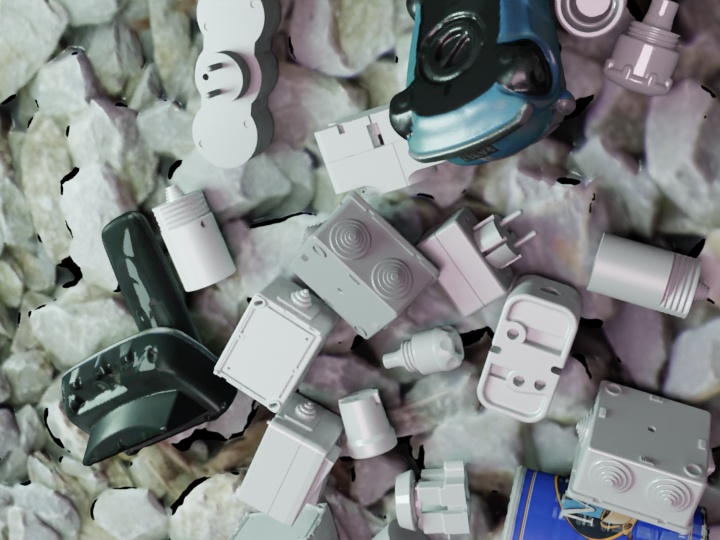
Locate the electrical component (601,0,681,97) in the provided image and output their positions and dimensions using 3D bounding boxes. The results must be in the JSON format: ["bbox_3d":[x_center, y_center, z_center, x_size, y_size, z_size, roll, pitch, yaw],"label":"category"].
[{"bbox_3d":[0.193,-0.150,0.717,0.048,0.048,0.062,21,106,9],"label":"electrical component"}]

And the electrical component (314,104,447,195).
[{"bbox_3d":[0.022,-0.090,0.781,0.089,0.050,0.055,-15,103,21],"label":"electrical component"}]

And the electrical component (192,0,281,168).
[{"bbox_3d":[-0.096,-0.142,0.786,0.052,0.073,0.138,10,110,13],"label":"electrical component"}]

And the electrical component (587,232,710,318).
[{"bbox_3d":[0.207,0.005,0.763,0.081,0.043,0.043,17,111,10],"label":"electrical component"}]

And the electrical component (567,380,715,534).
[{"bbox_3d":[0.204,0.131,0.776,0.100,0.099,0.048,17,124,10],"label":"electrical component"}]

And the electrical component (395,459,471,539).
[{"bbox_3d":[0.059,0.184,0.863,0.055,0.048,0.066,-5,107,10],"label":"electrical component"}]

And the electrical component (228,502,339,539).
[{"bbox_3d":[-0.070,0.243,0.910,0.096,0.061,0.061,-11,104,19],"label":"electrical component"}]

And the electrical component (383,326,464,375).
[{"bbox_3d":[0.047,0.065,0.833,0.061,0.035,0.035,-15,103,22],"label":"electrical component"}]

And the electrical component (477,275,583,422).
[{"bbox_3d":[0.126,0.055,0.793,0.054,0.059,0.095,19,112,10],"label":"electrical component"}]

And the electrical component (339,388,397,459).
[{"bbox_3d":[0.005,0.122,0.862,0.040,0.040,0.046,-14,98,20],"label":"electrical component"}]

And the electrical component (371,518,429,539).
[{"bbox_3d":[0.074,0.254,0.877,0.138,0.052,0.073,42,114,0],"label":"electrical component"}]

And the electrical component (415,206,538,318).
[{"bbox_3d":[0.093,-0.016,0.787,0.077,0.047,0.065,-33,96,23],"label":"electrical component"}]

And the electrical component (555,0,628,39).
[{"bbox_3d":[0.154,-0.178,0.711,0.045,0.055,0.045,5,109,15],"label":"electrical component"}]

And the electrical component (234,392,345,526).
[{"bbox_3d":[-0.050,0.150,0.874,0.061,0.061,0.096,27,113,6],"label":"electrical component"}]

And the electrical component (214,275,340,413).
[{"bbox_3d":[-0.060,0.051,0.845,0.062,0.061,0.096,32,113,4],"label":"electrical component"}]

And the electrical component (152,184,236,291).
[{"bbox_3d":[-0.133,-0.029,0.850,0.043,0.043,0.081,-17,102,20],"label":"electrical component"}]

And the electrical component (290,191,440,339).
[{"bbox_3d":[0.000,0.000,0.792,0.100,0.048,0.100,43,158,-1],"label":"electrical component"}]
